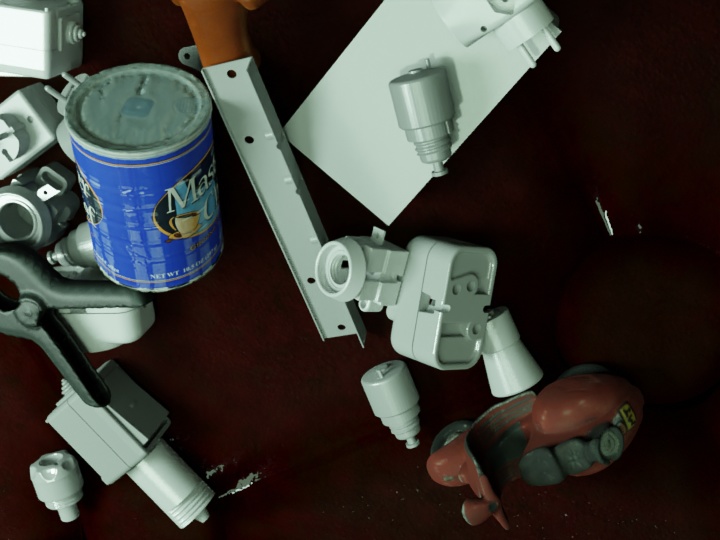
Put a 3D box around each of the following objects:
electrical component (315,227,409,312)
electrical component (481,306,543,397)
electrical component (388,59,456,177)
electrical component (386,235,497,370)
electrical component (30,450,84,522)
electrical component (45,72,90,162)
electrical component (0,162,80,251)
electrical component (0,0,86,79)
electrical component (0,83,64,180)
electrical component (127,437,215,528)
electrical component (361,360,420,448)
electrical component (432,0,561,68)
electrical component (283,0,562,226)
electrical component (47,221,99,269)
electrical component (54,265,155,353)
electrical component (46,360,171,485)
[{"bbox_3d":[0.000,0.000,0.813,0.048,0.055,0.066,28,108,45],"label":"electrical component"},{"bbox_3d":[0.113,0.062,0.854,0.044,0.044,0.065,-22,99,19],"label":"electrical component"},{"bbox_3d":[0.046,-0.103,0.738,0.040,0.040,0.078,-10,108,16],"label":"electrical component"},{"bbox_3d":[0.061,0.023,0.828,0.059,0.054,0.095,17,101,47],"label":"electrical component"},{"bbox_3d":[-0.276,0.201,0.991,0.043,0.043,0.062,-7,110,15],"label":"electrical component"},{"bbox_3d":[-0.208,-0.126,0.838,0.077,0.044,0.079,-32,138,21],"label":"electrical component"},{"bbox_3d":[-0.273,-0.047,0.887,0.058,0.057,0.078,36,114,-3],"label":"electrical component"},{"bbox_3d":[-0.257,-0.179,0.830,0.096,0.061,0.061,10,112,8],"label":"electrical component"},{"bbox_3d":[-0.279,-0.106,0.855,0.066,0.076,0.047,-31,101,21],"label":"electrical component"},{"bbox_3d":[-0.166,0.194,0.964,0.043,0.043,0.081,-39,98,22],"label":"electrical component"},{"bbox_3d":[0.030,0.111,0.891,0.040,0.040,0.078,-17,106,18],"label":"electrical component"},{"bbox_3d":[0.100,-0.169,0.698,0.077,0.043,0.079,-33,101,21],"label":"electrical component"},{"bbox_3d":[0.044,-0.140,0.780,0.105,0.060,0.186,40,113,-4],"label":"electrical component"},{"bbox_3d":[-0.225,-0.020,0.896,0.078,0.040,0.040,-16,106,17],"label":"electrical component"},{"bbox_3d":[-0.225,0.032,0.909,0.095,0.053,0.059,-1,110,13],"label":"electrical component"},{"bbox_3d":[-0.220,0.125,0.939,0.061,0.061,0.096,-39,99,22],"label":"electrical component"}]
